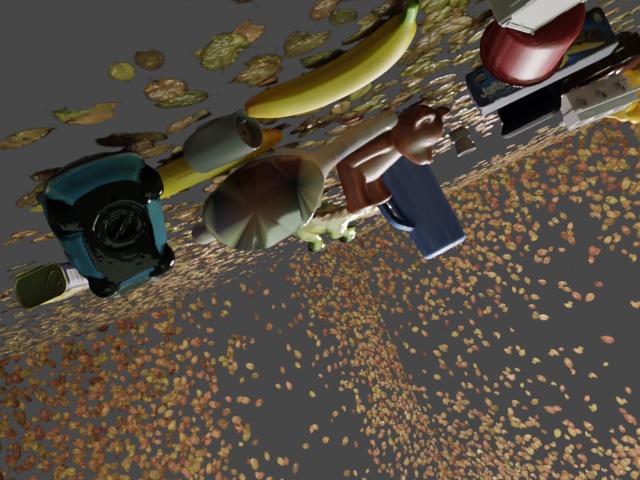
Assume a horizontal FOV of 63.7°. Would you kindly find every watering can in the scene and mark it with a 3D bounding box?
[{"bbox_3d":[-0.032,-0.087,0.700,0.347,0.103,0.226,-31,12,3],"label":"watering can"}]

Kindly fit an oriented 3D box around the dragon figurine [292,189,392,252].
[{"bbox_3d":[0.004,-0.062,1.228,0.409,0.123,0.241,-20,-14,9],"label":"dragon figurine"}]
